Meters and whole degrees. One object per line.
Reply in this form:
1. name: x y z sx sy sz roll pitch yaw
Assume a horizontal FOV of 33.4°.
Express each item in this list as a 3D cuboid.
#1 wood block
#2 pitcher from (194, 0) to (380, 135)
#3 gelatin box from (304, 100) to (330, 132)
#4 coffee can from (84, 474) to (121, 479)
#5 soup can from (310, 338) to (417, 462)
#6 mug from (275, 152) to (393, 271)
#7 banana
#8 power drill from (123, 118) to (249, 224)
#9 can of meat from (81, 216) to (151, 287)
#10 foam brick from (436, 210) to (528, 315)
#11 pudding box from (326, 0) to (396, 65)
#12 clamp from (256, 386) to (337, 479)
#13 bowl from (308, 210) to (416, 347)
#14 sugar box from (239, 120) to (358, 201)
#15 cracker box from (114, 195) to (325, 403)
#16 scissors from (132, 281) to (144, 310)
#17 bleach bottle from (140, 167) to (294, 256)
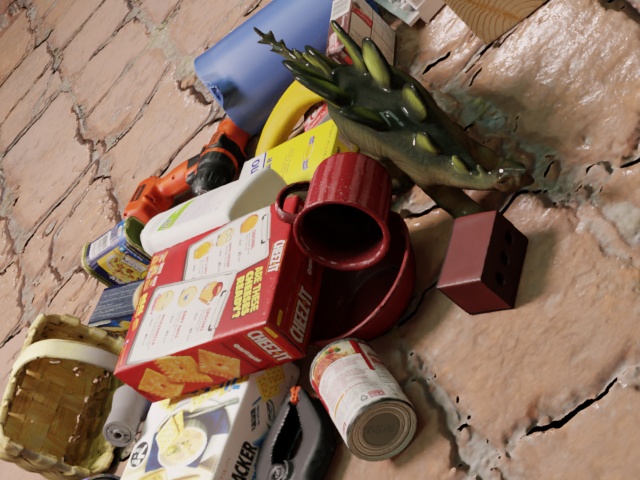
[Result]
1. wood block: 0.184 -0.332 1.247 0.090 0.090 0.206 -37 34 24
2. pitcher: -0.040 -0.267 1.450 0.243 0.144 0.149 -36 46 16
3. gelatin box: 0.014 -0.174 1.344 0.089 0.030 0.073 -48 29 32
4. coffee can: -0.270 0.315 1.150 0.141 0.102 0.102 -23 41 38
5. soup can: 0.038 0.143 0.964 0.068 0.068 0.102 -47 32 7
6. mug: 0.015 -0.032 1.035 0.117 0.093 0.081 5 45 8
7. banana: -0.038 -0.155 1.349 0.198 0.037 0.069 -42 34 51
8. power drill: -0.184 -0.075 1.464 0.188 0.057 0.184 -30 22 28
9. can of meat: -0.254 0.025 1.434 0.084 0.102 0.057 -32 37 25
10. foam brick: 0.148 0.021 0.965 0.051 0.053 0.078 -15 47 44
11. pudding box: 0.053 -0.243 1.326 0.039 0.090 0.113 -25 40 34
12. clamp: -0.035 0.233 0.995 0.165 0.036 0.210 -33 34 29
13. bowl: 0.042 0.049 1.068 0.162 0.055 0.162 -33 35 27
14. sugar box: -0.033 -0.080 1.310 0.177 0.048 0.093 -20 43 39
15. cracker box: -0.098 0.064 1.097 0.214 0.072 0.164 -20 41 34
16. scissors: -0.161 0.055 1.245 0.202 0.016 0.096 -40 47 24
17. bleach bottle: -0.142 -0.022 1.305 0.251 0.068 0.102 -10 31 52
